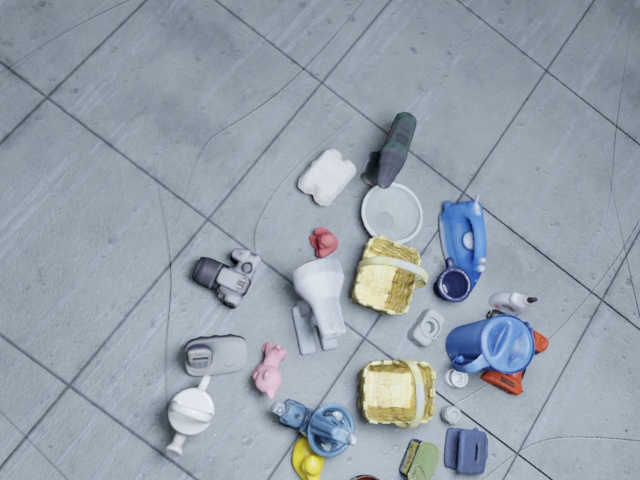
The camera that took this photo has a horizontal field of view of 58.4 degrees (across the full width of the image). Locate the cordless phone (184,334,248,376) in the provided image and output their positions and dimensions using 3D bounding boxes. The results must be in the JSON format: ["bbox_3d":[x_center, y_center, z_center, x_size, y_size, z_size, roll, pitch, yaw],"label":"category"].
[{"bbox_3d":[-0.234,0.258,1.294,0.148,0.185,0.094,-7,80,-13],"label":"cordless phone"}]

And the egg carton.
[{"bbox_3d":[0.018,-0.165,1.496,0.107,0.069,0.150,39,74,-1],"label":"egg carton"}]

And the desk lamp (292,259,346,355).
[{"bbox_3d":[0.002,0.160,1.350,0.118,0.213,0.203,-10,80,-13],"label":"desk lamp"}]

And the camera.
[{"bbox_3d":[-0.228,0.077,1.378,0.137,0.100,0.143,25,74,-6],"label":"camera"}]

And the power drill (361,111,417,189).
[{"bbox_3d":[0.173,-0.206,1.465,0.075,0.208,0.230,24,75,-6],"label":"power drill"}]

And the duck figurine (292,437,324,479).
[{"bbox_3d":[-0.022,0.516,1.336,0.077,0.086,0.104,-7,80,-13],"label":"duck figurine"}]

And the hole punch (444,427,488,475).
[{"bbox_3d":[0.370,0.520,1.414,0.101,0.091,0.109,10,76,-9],"label":"hole punch"}]

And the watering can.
[{"bbox_3d":[-0.282,0.383,1.253,0.101,0.194,0.173,3,78,-11],"label":"watering can"}]

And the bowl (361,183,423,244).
[{"bbox_3d":[0.181,-0.063,1.506,0.167,0.074,0.167,2,78,-11],"label":"bowl"}]

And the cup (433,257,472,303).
[{"bbox_3d":[0.332,0.108,1.491,0.092,0.095,0.118,-6,79,-13],"label":"cup"}]

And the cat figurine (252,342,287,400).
[{"bbox_3d":[-0.116,0.305,1.344,0.067,0.117,0.128,20,75,-7],"label":"cat figurine"}]

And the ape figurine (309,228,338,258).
[{"bbox_3d":[0.013,0.005,1.448,0.076,0.092,0.078,14,76,-8],"label":"ape figurine"}]

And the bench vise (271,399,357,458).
[{"bbox_3d":[-0.007,0.428,1.288,0.207,0.219,0.121,6,77,-10],"label":"bench vise"}]

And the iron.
[{"bbox_3d":[0.398,0.009,1.501,0.119,0.141,0.258,-4,79,-12],"label":"iron"}]

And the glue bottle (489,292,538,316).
[{"bbox_3d":[0.507,0.161,1.476,0.078,0.173,0.037,29,74,-4],"label":"glue bottle"}]
